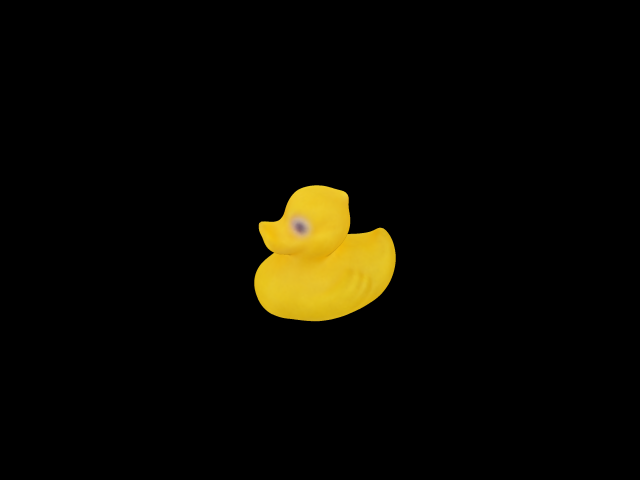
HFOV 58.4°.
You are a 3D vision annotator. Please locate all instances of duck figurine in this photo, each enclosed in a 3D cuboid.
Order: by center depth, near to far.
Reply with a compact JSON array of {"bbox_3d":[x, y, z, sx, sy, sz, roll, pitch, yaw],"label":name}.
[{"bbox_3d":[0.004,0.001,0.400,0.105,0.086,0.077,-11,39,-13],"label":"duck figurine"}]
